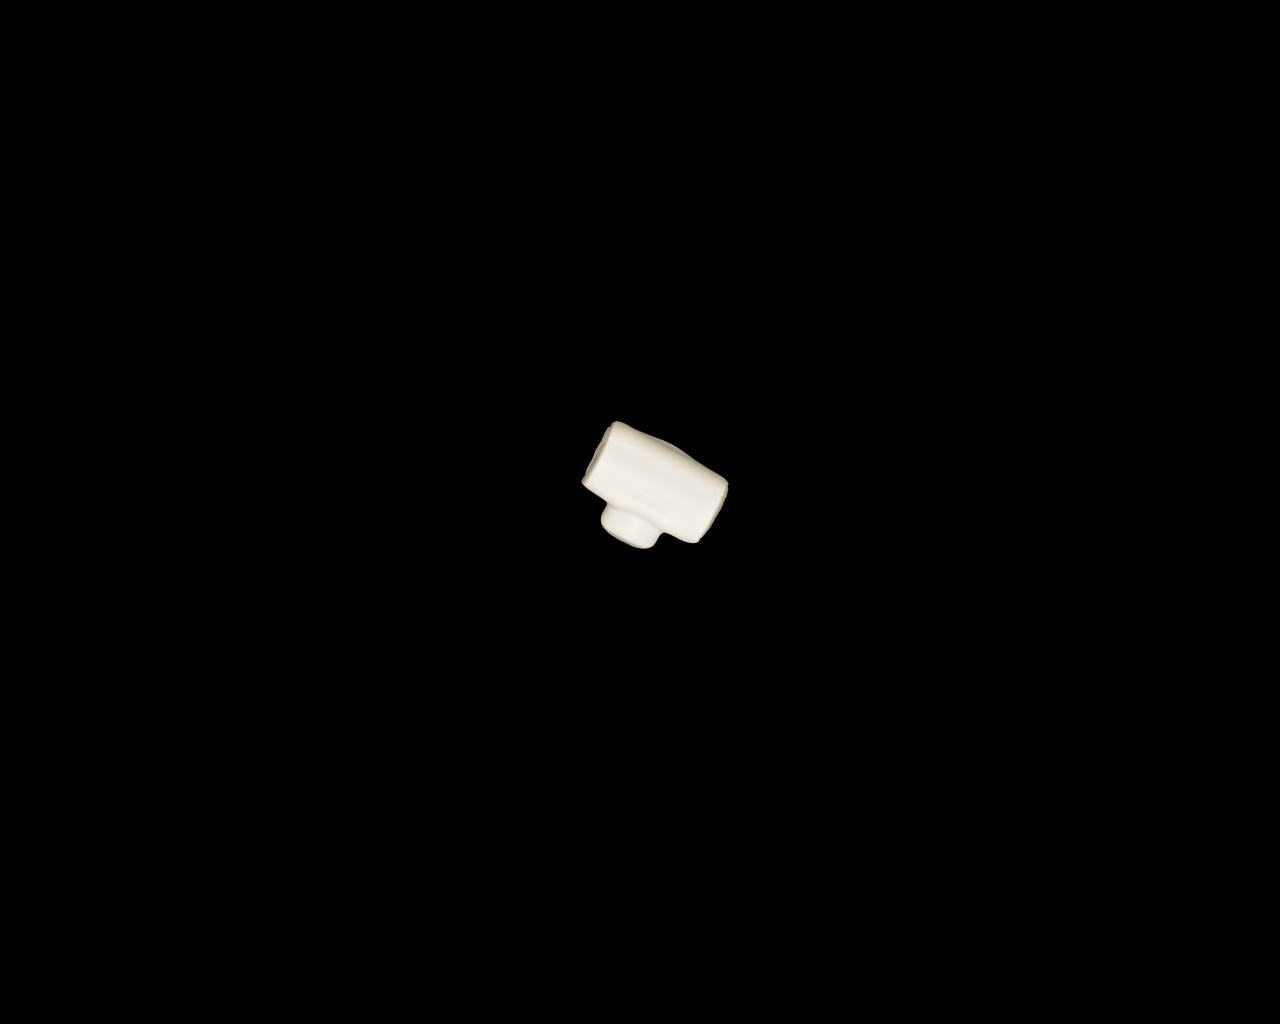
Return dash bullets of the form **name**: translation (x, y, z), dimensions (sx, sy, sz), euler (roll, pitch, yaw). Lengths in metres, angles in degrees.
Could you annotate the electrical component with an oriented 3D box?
- **electrical component**: translation (0.001, -0.003, 0.650), dimensions (0.077, 0.079, 0.043), euler (27, 14, -7)
